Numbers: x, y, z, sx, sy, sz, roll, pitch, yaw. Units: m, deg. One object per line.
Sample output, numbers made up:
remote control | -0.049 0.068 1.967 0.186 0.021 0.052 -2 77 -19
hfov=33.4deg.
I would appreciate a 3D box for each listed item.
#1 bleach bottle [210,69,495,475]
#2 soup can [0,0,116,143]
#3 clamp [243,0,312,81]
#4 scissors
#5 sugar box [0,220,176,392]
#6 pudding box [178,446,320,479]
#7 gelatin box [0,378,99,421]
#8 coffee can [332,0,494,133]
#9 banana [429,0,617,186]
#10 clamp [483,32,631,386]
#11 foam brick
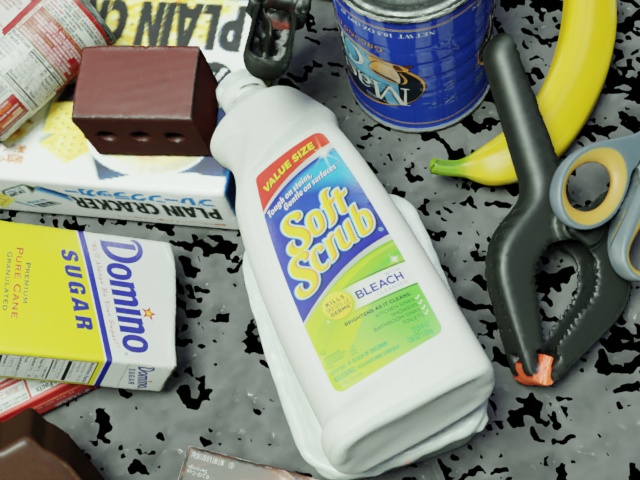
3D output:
bleach bottle | -0.004 0.001 0.613 0.102 0.068 0.251 -28 61 -5
soup can | -0.190 -0.119 0.680 0.102 0.068 0.068 -44 69 -8
clamp | -0.019 -0.150 0.618 0.039 0.171 0.120 22 95 -9
scissors | 0.195 -0.075 0.650 0.096 0.016 0.201 17 77 -14
sugar box | -0.177 0.037 0.654 0.176 0.048 0.093 6 57 -19
pudding box | -0.036 0.180 0.628 0.113 0.039 0.090 12 72 13
gelatin box | -0.195 0.072 0.701 0.073 0.030 0.089 -26 67 -3
coffee can | 0.061 -0.145 0.685 0.103 0.140 0.103 -3 68 7
banana | 0.153 -0.105 0.702 0.069 0.037 0.197 37 76 -10
clamp | 0.165 -0.011 0.659 0.164 0.036 0.210 12 80 -13
foam brick | -0.107 -0.086 0.663 0.078 0.053 0.051 1 71 10
